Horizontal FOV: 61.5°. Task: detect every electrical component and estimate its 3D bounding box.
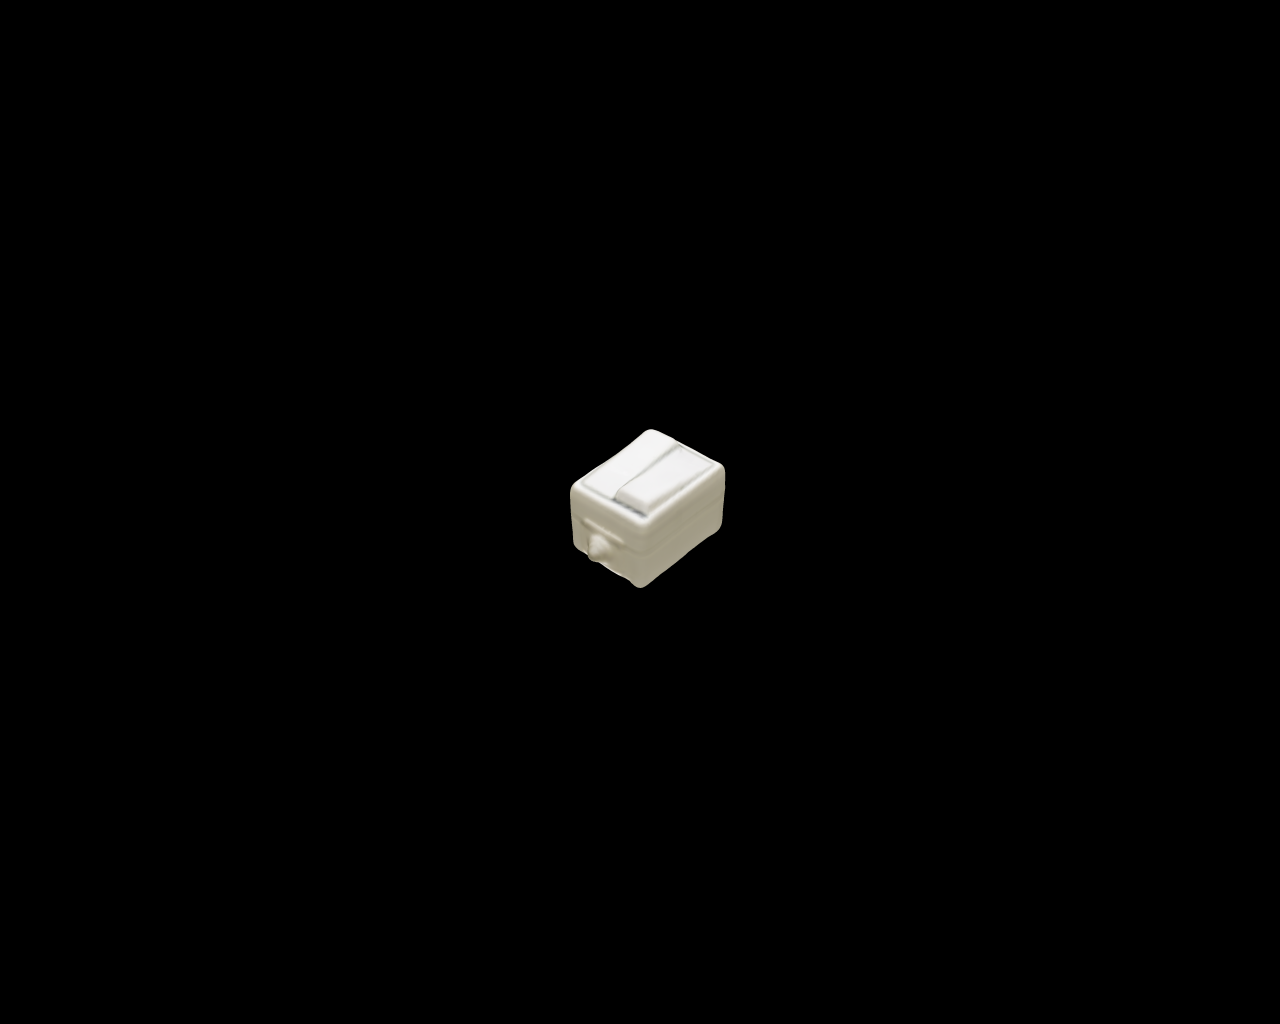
[{"bbox_3d":[0.001,-0.003,0.650,0.062,0.061,0.096,31,49,31],"label":"electrical component"}]
